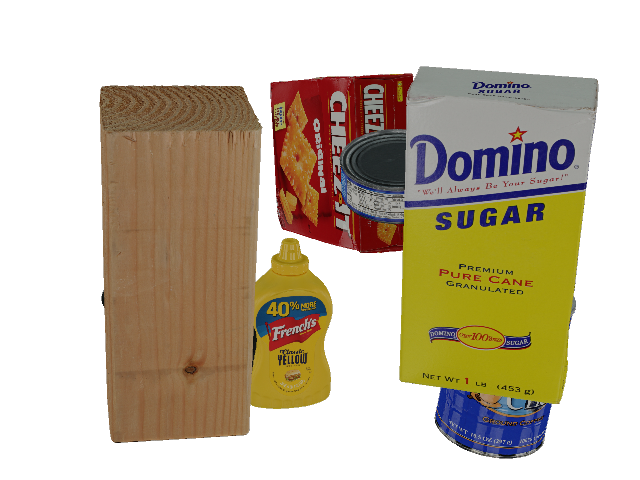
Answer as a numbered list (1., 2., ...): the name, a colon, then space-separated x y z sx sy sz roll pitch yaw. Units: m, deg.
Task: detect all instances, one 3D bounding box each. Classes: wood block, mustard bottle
1. wood block: -0.090 0.014 0.669 0.090 0.206 0.090 -1 25 -12
2. mustard bottle: -0.035 0.090 1.180 0.096 0.192 0.058 -3 20 -12

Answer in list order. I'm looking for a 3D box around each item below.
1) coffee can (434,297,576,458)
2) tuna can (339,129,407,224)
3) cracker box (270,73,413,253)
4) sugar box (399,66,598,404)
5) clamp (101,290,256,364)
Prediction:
1. coffee can: 0.163 0.108 0.956 0.103 0.140 0.103 6 23 -3
2. tuna can: 0.058 -0.048 0.803 0.086 0.034 0.086 -2 35 1
3. cracker box: 0.018 -0.081 1.068 0.072 0.164 0.214 -7 9 -21
4. sugar box: 0.091 0.000 0.565 0.093 0.176 0.048 6 32 14
5. clamp: -0.103 0.069 0.954 0.120 0.039 0.172 -33 53 -27
